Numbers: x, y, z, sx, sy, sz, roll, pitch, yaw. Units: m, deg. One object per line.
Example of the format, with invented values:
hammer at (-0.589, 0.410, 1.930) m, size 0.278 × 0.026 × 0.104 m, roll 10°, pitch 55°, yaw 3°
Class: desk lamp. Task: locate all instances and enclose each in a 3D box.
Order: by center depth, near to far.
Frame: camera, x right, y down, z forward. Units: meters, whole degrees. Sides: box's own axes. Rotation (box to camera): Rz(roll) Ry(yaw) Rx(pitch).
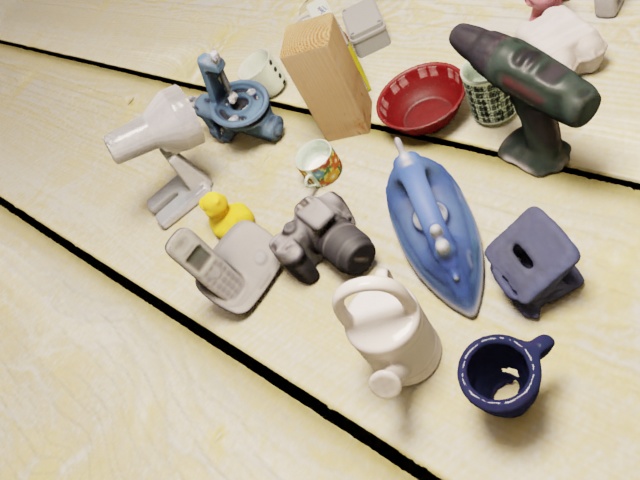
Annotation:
desk lamp at (-0.294, -0.162, 1.096) m, size 0.203 × 0.214 × 0.117 m, roll -41°, pitch 48°, yaw -5°

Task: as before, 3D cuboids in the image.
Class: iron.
iron at (0.159, -0.027, 0.807) m, size 0.118 × 0.142 × 0.258 m, roll -24°, pitch 49°, yaw 11°

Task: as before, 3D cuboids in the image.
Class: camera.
camera at (0.008, 0.003, 0.892) m, size 0.143 × 0.101 × 0.136 m, roll -44°, pitch 48°, yaw -7°

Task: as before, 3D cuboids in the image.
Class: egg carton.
egg carton at (0.391, -0.321, 0.947) m, size 0.107 × 0.070 × 0.150 m, roll -29°, pitch 48°, yaw 6°

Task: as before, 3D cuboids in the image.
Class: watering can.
watering can at (0.083, 0.109, 0.713) m, size 0.101 × 0.195 × 0.172 m, roll -31°, pitch 48°, yaw 5°

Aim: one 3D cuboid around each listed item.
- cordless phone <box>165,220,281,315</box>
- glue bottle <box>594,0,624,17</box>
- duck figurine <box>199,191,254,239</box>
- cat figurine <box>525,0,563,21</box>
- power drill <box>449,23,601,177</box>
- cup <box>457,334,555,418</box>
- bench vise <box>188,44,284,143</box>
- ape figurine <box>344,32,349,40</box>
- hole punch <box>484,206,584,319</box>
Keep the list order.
cordless phone at (-0.150, 0.019, 0.907) m, size 0.093 × 0.186 × 0.148 m, roll 18°, pitch 67°, yaw 36°
glue bottle at (0.473, -0.456, 0.932) m, size 0.037 × 0.174 × 0.078 m, roll 17°, pitch 66°, yaw 36°
duck figurine at (-0.176, -0.052, 1.039) m, size 0.104 × 0.086 × 0.077 m, roll 18°, pitch 67°, yaw 36°
cat figurine at (0.396, -0.443, 1.000) m, size 0.067 × 0.118 × 0.128 m, roll 5°, pitch 60°, yaw 31°
power drill at (0.288, -0.195, 0.815) m, size 0.076 × 0.209 × 0.228 m, roll -44°, pitch 48°, yaw -7°
cup at (0.224, 0.161, 0.667) m, size 0.118 × 0.095 × 0.091 m, roll -35°, pitch 48°, yaw 1°
bench vise at (-0.198, -0.274, 1.123) m, size 0.206 × 0.220 × 0.121 m, roll -5°, pitch 55°, yaw 25°
ape figurine at (0.017, -0.428, 1.208) m, size 0.076 × 0.092 × 0.077 m, roll -22°, pitch 50°, yaw 13°
hole punch at (0.273, 0.028, 0.740) m, size 0.101 × 0.091 × 0.108 m, roll -31°, pitch 48°, yaw 5°
